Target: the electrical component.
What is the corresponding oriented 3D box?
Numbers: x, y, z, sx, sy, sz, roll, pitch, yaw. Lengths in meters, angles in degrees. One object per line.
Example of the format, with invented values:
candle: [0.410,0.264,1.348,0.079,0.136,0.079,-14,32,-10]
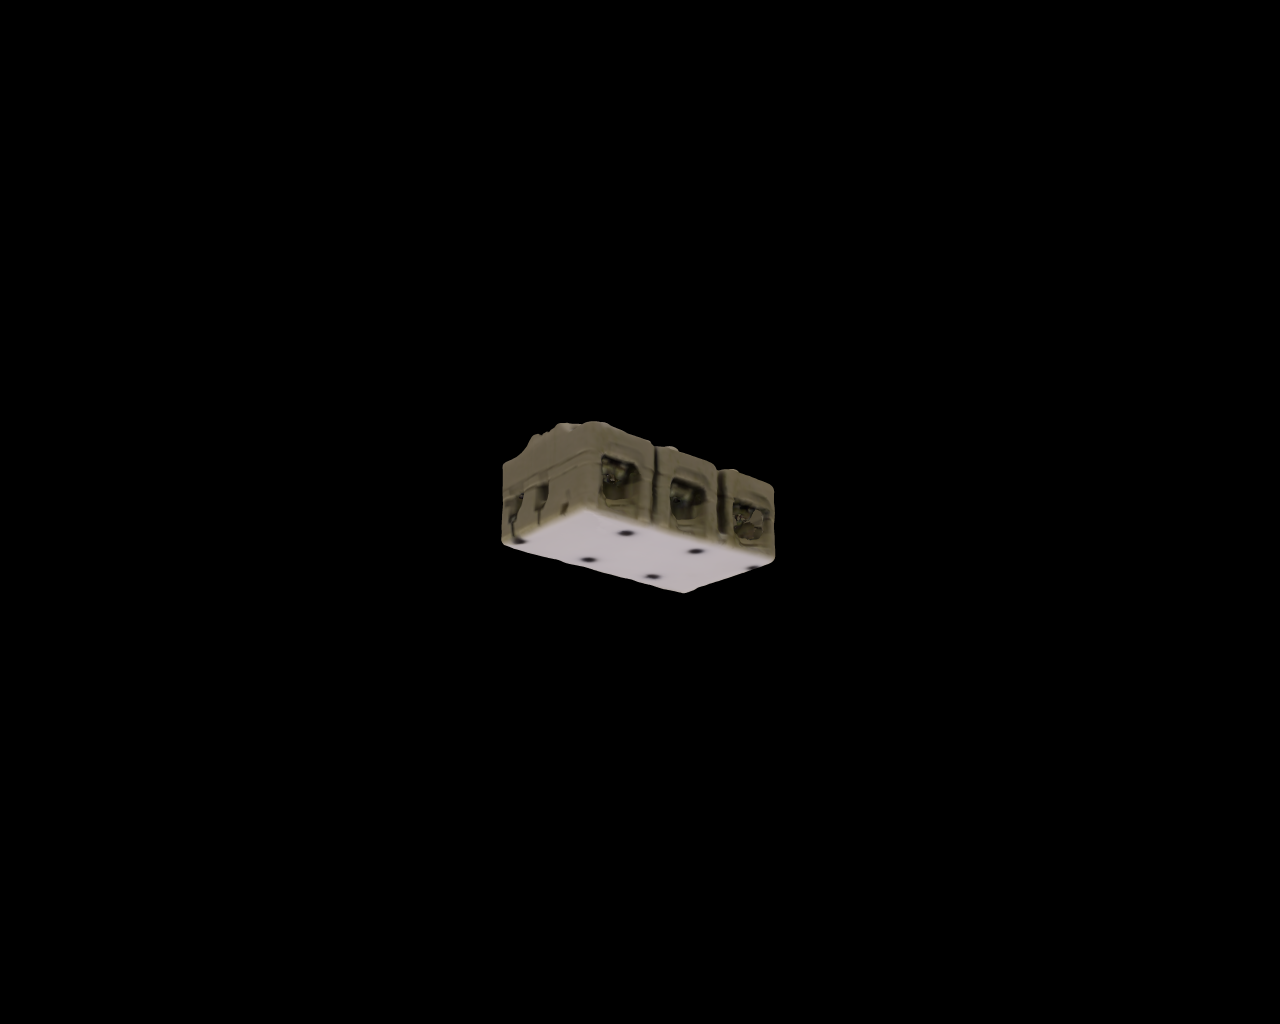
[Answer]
electrical component: [0.001,-0.003,0.650,0.150,0.062,0.089,17,-27,-38]
